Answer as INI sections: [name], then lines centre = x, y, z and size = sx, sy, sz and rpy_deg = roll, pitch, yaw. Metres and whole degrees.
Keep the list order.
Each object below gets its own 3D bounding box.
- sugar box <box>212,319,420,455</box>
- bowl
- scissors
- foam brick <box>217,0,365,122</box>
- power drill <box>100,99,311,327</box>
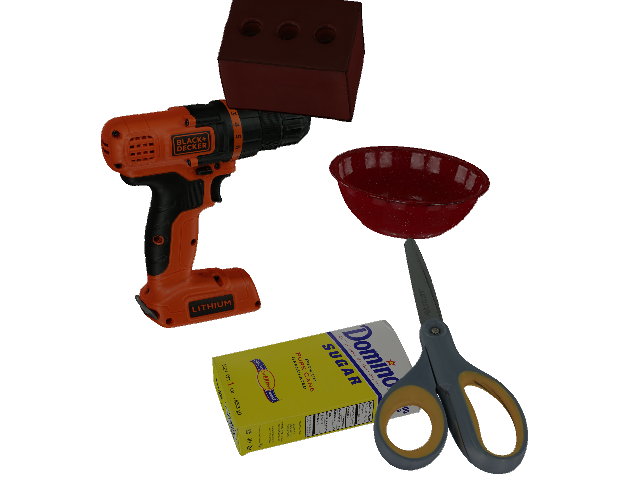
[sugar box]
centre = -0.004, 0.133, 0.988
size = 0.176, 0.048, 0.093
rpy_deg = -14, 44, -13
[bowl]
centre = 0.087, -0.044, 1.079
size = 0.162, 0.055, 0.162
rpy_deg = 4, 24, -2
[scissors]
centre = 0.057, 0.070, 0.663
size = 0.096, 0.016, 0.202
rpy_deg = -15, 42, -15
[foam brick]
centre = -0.016, -0.108, 0.627
size = 0.078, 0.053, 0.051
rpy_deg = 7, -26, 10
[power drill]
centre = -0.092, -0.028, 0.917
size = 0.184, 0.188, 0.057
rpy_deg = -10, 21, -24
